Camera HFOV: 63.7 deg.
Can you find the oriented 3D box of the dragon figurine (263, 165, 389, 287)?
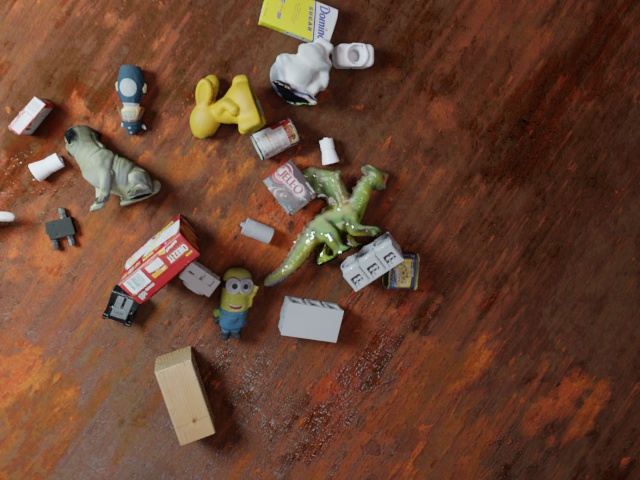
[{"bbox_3d":[0.004,-0.066,1.310,0.411,0.121,0.243,-24,87,-7],"label":"dragon figurine"}]

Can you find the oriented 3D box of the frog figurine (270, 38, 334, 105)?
[{"bbox_3d":[-0.040,-0.408,1.227,0.137,0.122,0.161,22,79,-3],"label":"frog figurine"}]

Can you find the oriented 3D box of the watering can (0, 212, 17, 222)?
[{"bbox_3d":[-0.852,-0.028,1.080,0.346,0.105,0.224,22,95,-16],"label":"watering can"}]
